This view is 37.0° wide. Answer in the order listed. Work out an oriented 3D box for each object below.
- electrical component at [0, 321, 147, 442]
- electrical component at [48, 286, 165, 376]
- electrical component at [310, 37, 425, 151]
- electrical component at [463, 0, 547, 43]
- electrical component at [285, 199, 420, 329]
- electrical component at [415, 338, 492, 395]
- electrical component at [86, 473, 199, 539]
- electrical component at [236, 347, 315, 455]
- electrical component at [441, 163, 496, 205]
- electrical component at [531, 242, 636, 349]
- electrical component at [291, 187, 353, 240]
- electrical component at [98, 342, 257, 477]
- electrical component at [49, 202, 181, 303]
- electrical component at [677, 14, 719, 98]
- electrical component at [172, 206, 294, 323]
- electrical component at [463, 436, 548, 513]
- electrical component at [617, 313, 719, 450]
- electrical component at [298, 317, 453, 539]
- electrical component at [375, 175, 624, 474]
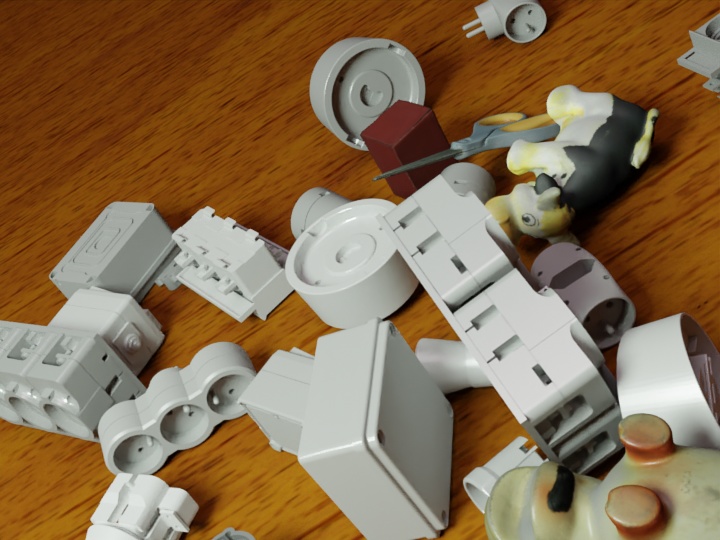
[{"bbox_3d":[-0.270,0.101,0.941,0.150,0.089,0.061,3,49,38],"label":"electrical component"},{"bbox_3d":[-0.227,0.056,0.985,0.096,0.061,0.061,5,50,40],"label":"electrical component"},{"bbox_3d":[0.003,-0.176,1.054,0.108,0.108,0.060,-38,31,-9],"label":"electrical component"},{"bbox_3d":[0.143,-0.259,1.096,0.079,0.044,0.077,-25,37,10],"label":"electrical component"},{"bbox_3d":[0.000,0.000,0.886,0.108,0.060,0.108,-20,38,16],"label":"electrical component"},{"bbox_3d":[0.077,0.067,0.769,0.065,0.044,0.044,-8,42,22],"label":"electrical component"},{"bbox_3d":[-0.165,0.189,0.790,0.078,0.058,0.057,-3,42,33],"label":"electrical component"},{"bbox_3d":[-0.039,0.100,0.797,0.096,0.061,0.061,11,54,43],"label":"electrical component"},{"bbox_3d":[0.085,-0.056,0.895,0.055,0.055,0.047,-11,37,26],"label":"electrical component"},{"bbox_3d":[0.142,0.027,0.764,0.079,0.043,0.077,-33,36,0],"label":"electrical component"},{"bbox_3d":[-0.026,-0.042,0.960,0.047,0.055,0.055,24,63,45],"label":"electrical component"},{"bbox_3d":[-0.151,0.105,0.881,0.138,0.052,0.073,-33,36,-2],"label":"electrical component"},{"bbox_3d":[-0.242,-0.009,1.076,0.078,0.057,0.113,5,50,40],"label":"electrical component"},{"bbox_3d":[0.303,-0.174,0.864,0.081,0.063,0.042,-36,37,-4],"label":"electrical component"},{"bbox_3d":[-0.117,-0.009,0.980,0.079,0.063,0.121,-44,38,-16],"label":"electrical component"},{"bbox_3d":[0.095,0.133,0.680,0.046,0.040,0.040,-38,36,-17],"label":"electrical component"},{"bbox_3d":[0.193,0.075,0.629,0.064,0.099,0.099,-15,39,32],"label":"electrical component"},{"bbox_3d":[0.014,0.107,0.710,0.056,0.108,0.108,-18,38,23],"label":"electrical component"},{"bbox_3d":[0.095,0.032,0.685,0.060,0.105,0.186,-37,50,4],"label":"electrical component"}]
